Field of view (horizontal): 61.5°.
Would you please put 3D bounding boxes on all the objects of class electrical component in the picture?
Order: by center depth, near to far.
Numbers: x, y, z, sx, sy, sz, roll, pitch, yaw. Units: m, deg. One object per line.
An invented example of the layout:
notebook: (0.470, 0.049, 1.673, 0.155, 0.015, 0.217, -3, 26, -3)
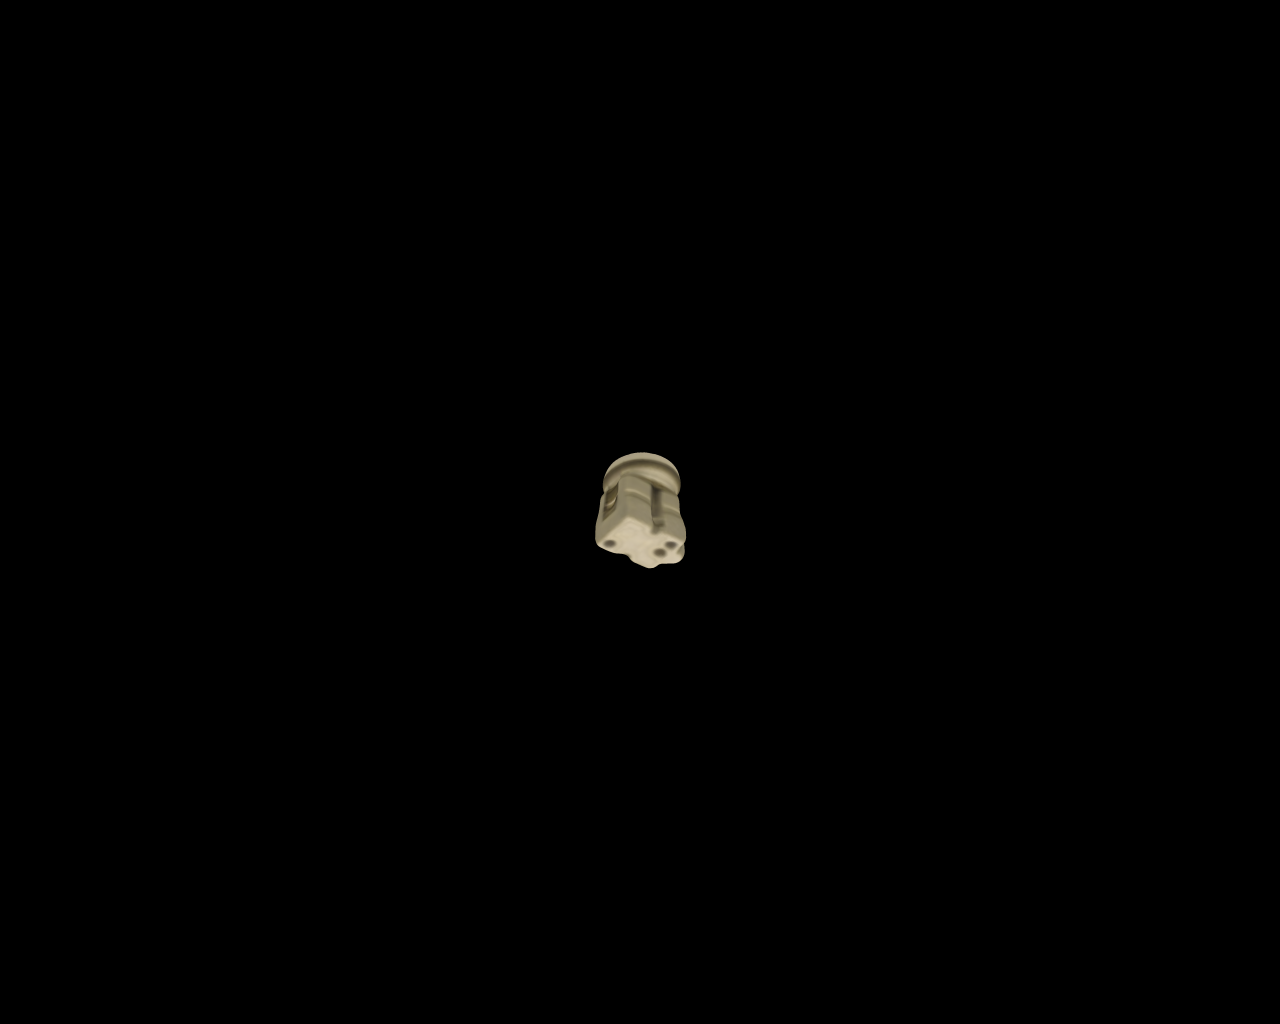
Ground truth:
electrical component: (0.001, -0.003, 0.650, 0.066, 0.055, 0.048, 25, -45, -28)
